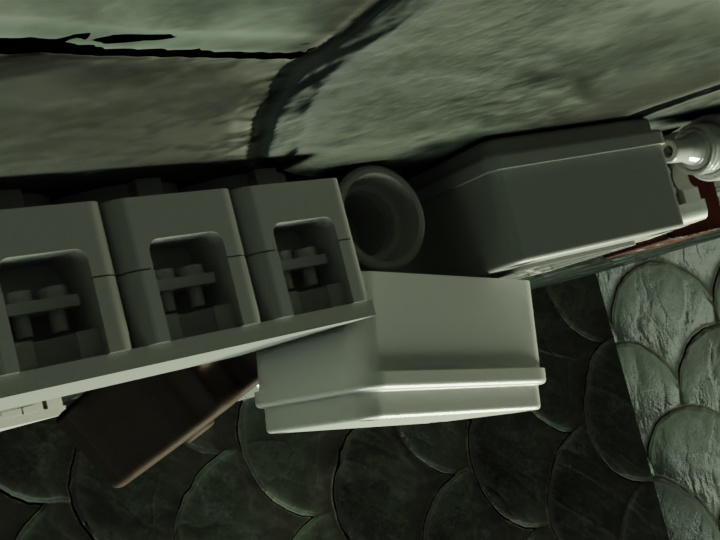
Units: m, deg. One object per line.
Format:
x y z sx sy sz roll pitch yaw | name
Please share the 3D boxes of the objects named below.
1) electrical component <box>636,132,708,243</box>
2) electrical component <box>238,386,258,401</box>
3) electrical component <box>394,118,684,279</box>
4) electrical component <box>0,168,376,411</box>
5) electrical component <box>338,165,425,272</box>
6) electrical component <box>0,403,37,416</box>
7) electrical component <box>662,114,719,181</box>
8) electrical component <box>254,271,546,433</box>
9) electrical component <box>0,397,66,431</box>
0.146 -0.040 0.608 0.056 0.050 0.089 -14 175 -9 | electrical component
-0.124 0.067 0.848 0.076 0.047 0.083 -17 140 23 | electrical component
0.076 -0.026 0.517 0.109 0.056 0.109 -12 175 -32 | electrical component
-0.083 0.006 0.378 0.150 0.061 0.089 -10 174 -43 | electrical component
-0.006 -0.016 0.458 0.045 0.045 0.055 -11 175 -35 | electrical component
-0.248 0.063 0.583 0.109 0.056 0.109 -15 175 5 | electrical component
0.175 -0.061 0.539 0.061 0.035 0.035 -8 173 -34 | electrical component
0.017 0.037 0.468 0.113 0.057 0.078 3 167 -41 | electrical component
-0.294 0.090 0.738 0.150 0.061 0.089 -16 175 22 | electrical component
